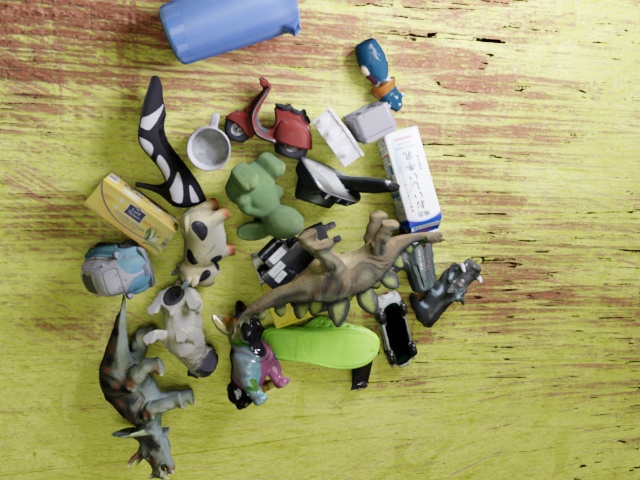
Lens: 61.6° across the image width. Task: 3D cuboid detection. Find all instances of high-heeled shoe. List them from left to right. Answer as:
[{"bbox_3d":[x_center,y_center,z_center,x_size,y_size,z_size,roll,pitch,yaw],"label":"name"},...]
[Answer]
[{"bbox_3d":[-0.282,-0.184,1.055,0.145,0.086,0.248,7,110,-17],"label":"high-heeled shoe"}]

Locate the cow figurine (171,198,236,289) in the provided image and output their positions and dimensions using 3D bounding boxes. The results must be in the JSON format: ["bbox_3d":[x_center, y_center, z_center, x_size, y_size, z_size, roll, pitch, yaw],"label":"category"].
[{"bbox_3d":[-0.245,0.021,1.104,0.127,0.086,0.194,-22,134,-27],"label":"cow figurine"}]

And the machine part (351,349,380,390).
[{"bbox_3d":[0.103,0.296,1.297,0.084,0.039,0.138,3,105,-17],"label":"machine part"}]

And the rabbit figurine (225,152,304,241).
[{"bbox_3d":[-0.114,-0.062,1.080,0.170,0.121,0.159,49,128,7],"label":"rabbit figurine"}]

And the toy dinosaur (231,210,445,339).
[{"bbox_3d":[0.028,0.074,1.082,0.472,0.105,0.198,-16,113,-1],"label":"toy dinosaur"}]

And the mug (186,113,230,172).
[{"bbox_3d":[-0.216,-0.193,1.047,0.081,0.107,0.109,5,102,-13],"label":"mug"}]

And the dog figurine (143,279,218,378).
[{"bbox_3d":[-0.281,0.196,1.177,0.121,0.172,0.190,4,150,21],"label":"dog figurine"}]

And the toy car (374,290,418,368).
[{"bbox_3d":[0.178,0.215,1.277,0.073,0.056,0.201,-20,111,-11],"label":"toy car"}]

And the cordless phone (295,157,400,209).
[{"bbox_3d":[0.053,-0.112,1.066,0.146,0.184,0.088,14,84,-46],"label":"cordless phone"}]

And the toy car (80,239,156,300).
[{"bbox_3d":[-0.417,0.062,1.066,0.162,0.103,0.109,4,115,25],"label":"toy car"}]

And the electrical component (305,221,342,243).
[{"bbox_3d":[-0.002,-0.004,1.191,0.094,0.021,0.063,-23,110,-4],"label":"electrical component"}]

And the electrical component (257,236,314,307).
[{"bbox_3d":[-0.065,0.057,1.133,0.115,0.058,0.134,-44,111,-4],"label":"electrical component"}]

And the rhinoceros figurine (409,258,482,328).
[{"bbox_3d":[0.289,0.116,1.238,0.073,0.112,0.190,37,105,-17],"label":"rhinoceros figurine"}]

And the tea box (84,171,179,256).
[{"bbox_3d":[-0.369,-0.053,1.067,0.169,0.098,0.068,40,96,-17],"label":"tea box"}]

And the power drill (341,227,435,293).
[{"bbox_3d":[0.153,0.025,1.206,0.207,0.086,0.231,-23,102,-11],"label":"power drill"}]

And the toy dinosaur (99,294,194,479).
[{"bbox_3d":[-0.407,0.320,1.170,0.192,0.131,0.404,-24,104,-3],"label":"toy dinosaur"}]

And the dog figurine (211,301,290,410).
[{"bbox_3d":[-0.170,0.251,1.195,0.108,0.191,0.219,-24,85,-40],"label":"dog figurine"}]

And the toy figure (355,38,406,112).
[{"bbox_3d":[0.124,-0.332,1.097,0.064,0.058,0.154,-28,115,5],"label":"toy figure"}]

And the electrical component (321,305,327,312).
[{"bbox_3d":[0.023,0.131,1.226,0.078,0.045,0.102,-11,108,-9],"label":"electrical component"}]

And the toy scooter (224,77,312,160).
[{"bbox_3d":[-0.092,-0.244,1.075,0.184,0.075,0.135,16,102,-11],"label":"toy scooter"}]
